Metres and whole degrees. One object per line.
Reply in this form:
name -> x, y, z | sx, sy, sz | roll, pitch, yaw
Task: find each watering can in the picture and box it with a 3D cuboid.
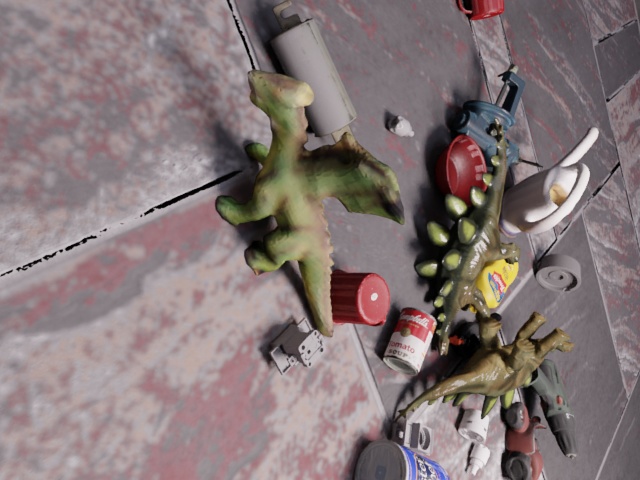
watering can -> 0.540, -0.126, 1.221 | 0.103, 0.221, 0.354 | 45, 56, -10

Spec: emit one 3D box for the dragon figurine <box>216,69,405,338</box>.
dragon figurine -> 0.002, -0.035, 0.690 | 0.124, 0.241, 0.405 | -46, 114, -41
